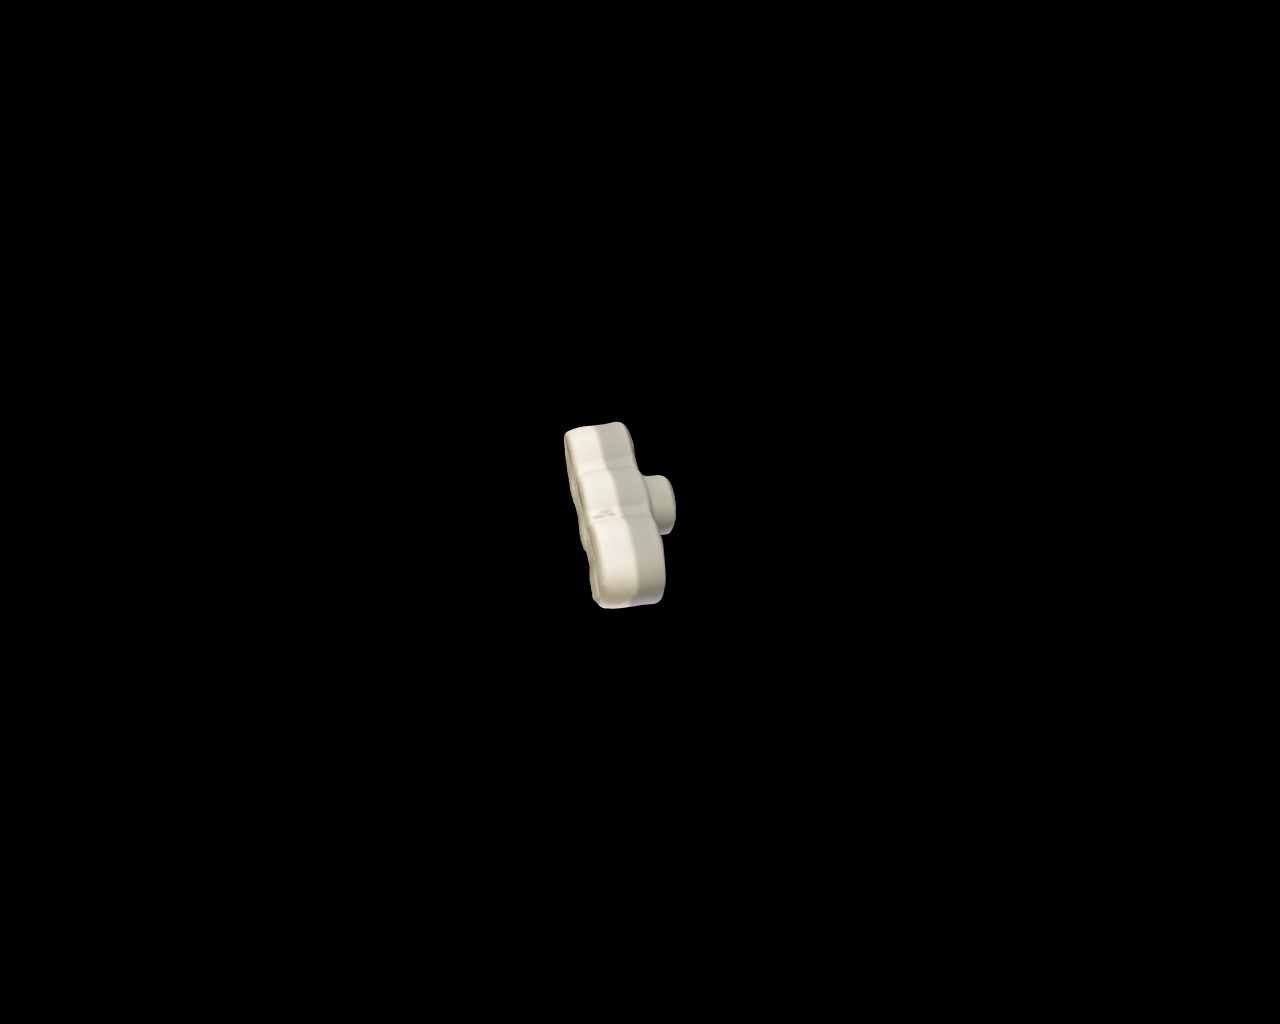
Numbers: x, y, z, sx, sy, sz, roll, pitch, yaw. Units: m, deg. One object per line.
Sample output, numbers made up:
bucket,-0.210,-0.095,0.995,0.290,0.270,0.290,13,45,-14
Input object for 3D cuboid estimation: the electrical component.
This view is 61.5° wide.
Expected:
electrical component,0.001,-0.003,0.650,0.074,0.052,0.138,-8,44,-8
